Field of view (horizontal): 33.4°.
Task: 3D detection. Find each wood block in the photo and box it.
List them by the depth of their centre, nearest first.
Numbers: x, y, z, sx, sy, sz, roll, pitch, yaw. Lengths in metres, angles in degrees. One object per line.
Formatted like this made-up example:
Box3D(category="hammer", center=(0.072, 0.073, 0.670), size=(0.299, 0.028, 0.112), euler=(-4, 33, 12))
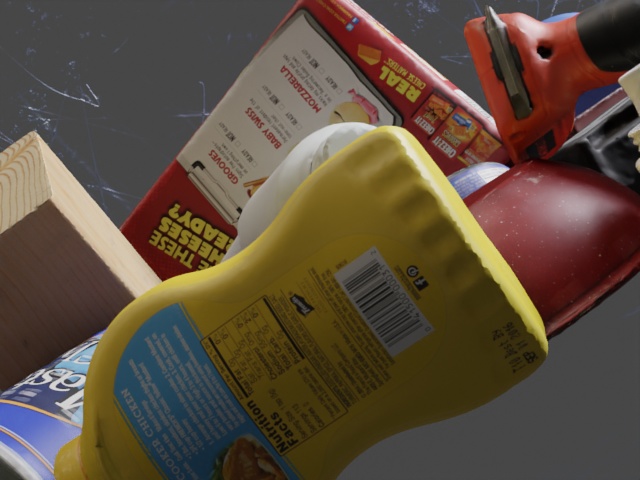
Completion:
Box3D(category="wood block", center=(-0.131, 0.054, 0.610), size=(0.091, 0.206, 0.090), euler=(-35, 34, 1))

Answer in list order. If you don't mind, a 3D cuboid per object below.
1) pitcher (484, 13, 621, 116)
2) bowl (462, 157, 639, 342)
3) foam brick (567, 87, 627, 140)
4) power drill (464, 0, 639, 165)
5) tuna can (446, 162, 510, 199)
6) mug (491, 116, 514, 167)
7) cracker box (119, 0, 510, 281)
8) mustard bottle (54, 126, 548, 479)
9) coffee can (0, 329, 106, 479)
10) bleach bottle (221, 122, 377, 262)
Box3D(category="pitcher", center=(0.234, -0.132, 0.911), size=(0.149, 0.145, 0.242), euler=(-48, 0, 14))
Box3D(category="bowl", center=(0.068, 0.013, 0.454), size=(0.162, 0.055, 0.162), euler=(-35, 0, 0))
Box3D(category="foam brick", center=(0.166, -0.052, 0.651), size=(0.053, 0.051, 0.078), euler=(-34, -2, -19))
Box3D(category="power drill", center=(0.165, -0.090, 0.471), size=(0.188, 0.057, 0.184), euler=(-21, -14, 14))
Box3D(category="tuna can", center=(0.076, 0.000, 0.560), size=(0.086, 0.034, 0.086), euler=(-27, -29, -17))
Box3D(category="mug", center=(0.128, -0.043, 0.739), size=(0.117, 0.081, 0.093), euler=(-35, 0, 19))
Box3D(category="cracker box", center=(-0.002, -0.032, 0.689), size=(0.214, 0.164, 0.072), euler=(-51, -5, 13))
Box3D(category="mustard bottle", center=(-0.024, 0.051, 0.374), size=(0.192, 0.096, 0.058), euler=(-35, 1, 12))
Box3D(category="coffee can", center=(-0.099, 0.100, 0.492), size=(0.103, 0.103, 0.140), euler=(-35, -1, 41))
Box3D(category="bleach bottle", center=(-0.003, 0.001, 0.520), size=(0.102, 0.068, 0.251), euler=(-42, -5, -20))
